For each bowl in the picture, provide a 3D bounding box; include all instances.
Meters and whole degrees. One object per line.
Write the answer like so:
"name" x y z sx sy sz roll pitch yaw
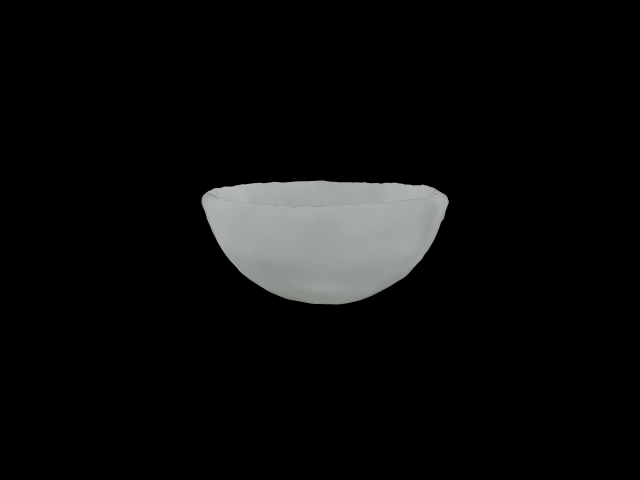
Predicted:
"bowl" 0.004 0.001 0.400 0.167 0.075 0.167 0 11 0
